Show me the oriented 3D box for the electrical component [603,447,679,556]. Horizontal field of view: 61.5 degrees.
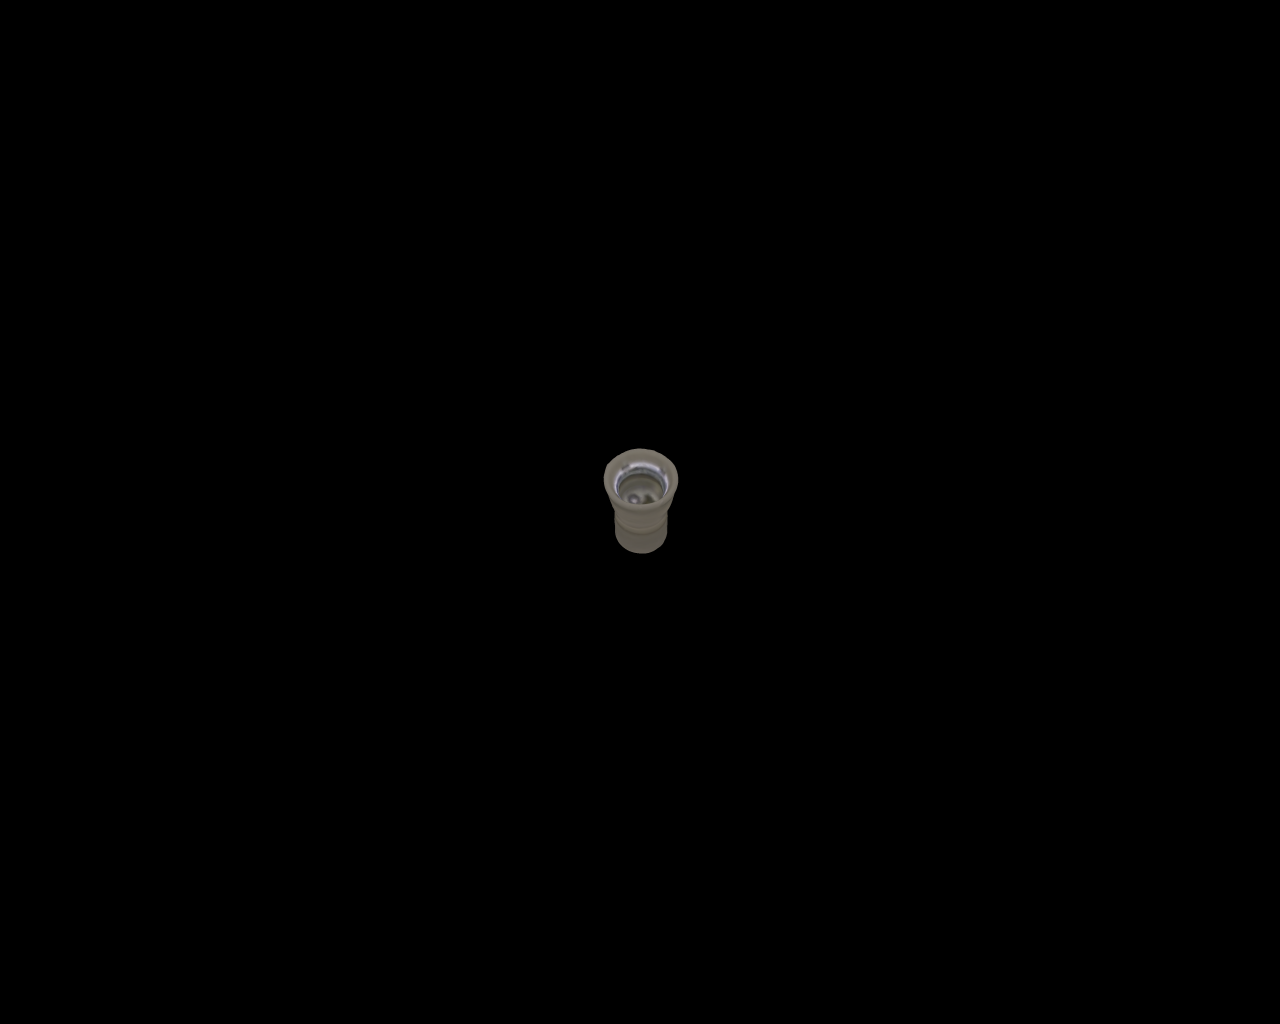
[{"bbox_3d":[0.001,-0.003,0.650,0.044,0.044,0.065,0,-34,0],"label":"electrical component"}]
